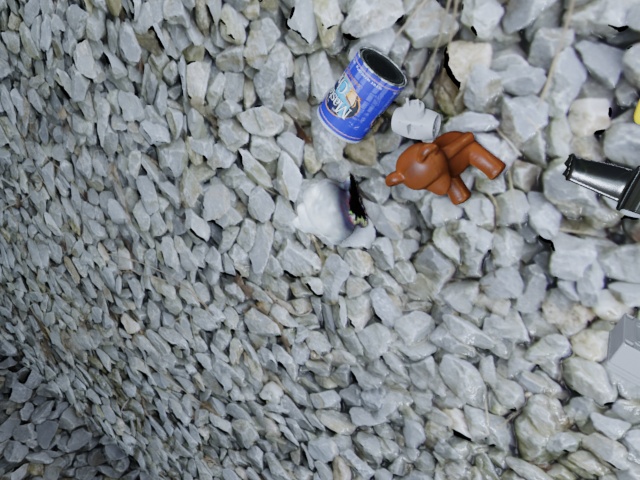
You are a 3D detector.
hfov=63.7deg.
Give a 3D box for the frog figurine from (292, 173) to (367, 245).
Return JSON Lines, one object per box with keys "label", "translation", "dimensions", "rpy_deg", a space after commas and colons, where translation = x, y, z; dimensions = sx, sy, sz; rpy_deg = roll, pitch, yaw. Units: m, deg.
{"label": "frog figurine", "translation": [0.003, -0.053, 1.050], "dimensions": [0.158, 0.125, 0.135], "rpy_deg": [-15, 121, 25]}
